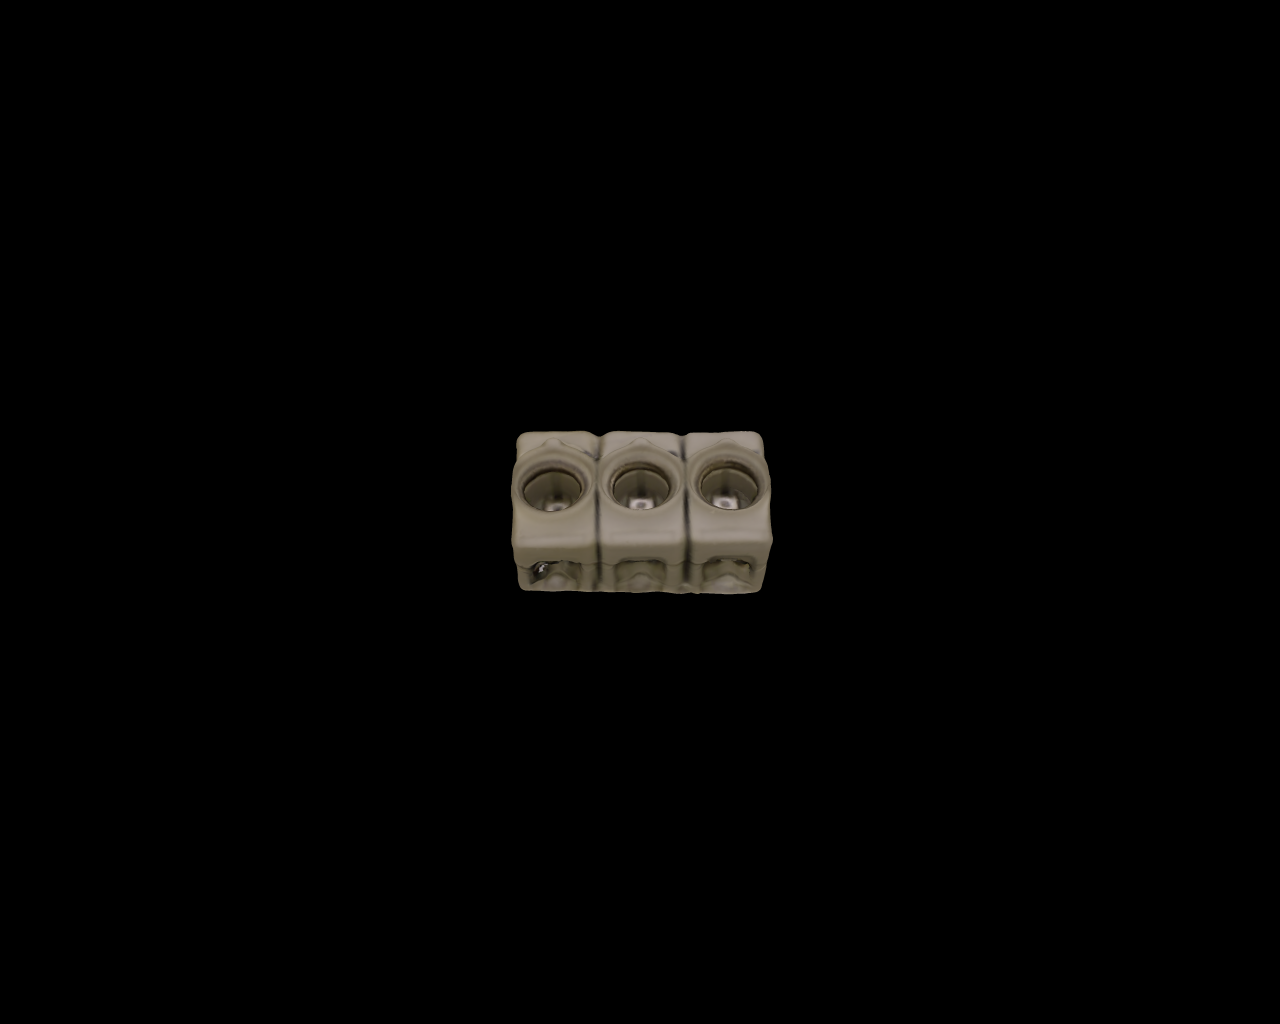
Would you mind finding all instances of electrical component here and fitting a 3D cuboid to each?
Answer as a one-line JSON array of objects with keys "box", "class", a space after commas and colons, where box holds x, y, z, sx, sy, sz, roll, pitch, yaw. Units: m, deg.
[{"box": [0.001, -0.003, 0.650, 0.150, 0.090, 0.061, 0, -37, 0], "class": "electrical component"}]
